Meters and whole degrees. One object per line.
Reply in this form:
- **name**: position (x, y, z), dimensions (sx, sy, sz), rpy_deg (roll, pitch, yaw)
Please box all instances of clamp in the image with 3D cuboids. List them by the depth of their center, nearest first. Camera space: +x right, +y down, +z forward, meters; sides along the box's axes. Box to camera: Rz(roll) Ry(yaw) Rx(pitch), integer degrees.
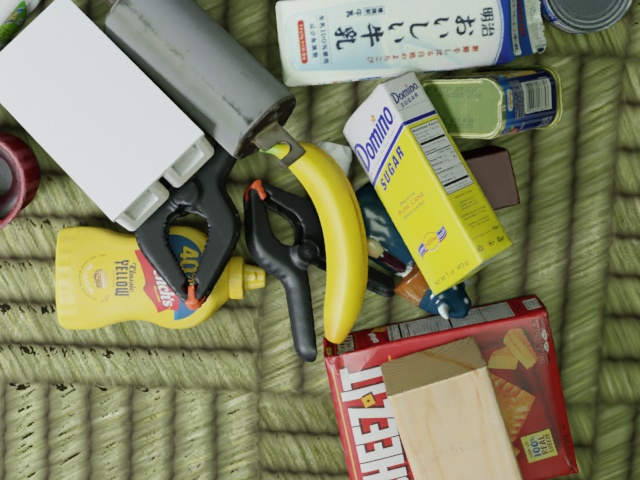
- **clamp**: position (-0.131, -0.042, 0.965), dimensions (0.164, 0.036, 0.210), rpy_deg (0, 77, 3)
- **clamp**: position (-0.020, 0.025, 0.987), dimensions (0.171, 0.039, 0.120), rpy_deg (45, 58, -4)

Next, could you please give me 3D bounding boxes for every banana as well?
- **banana**: position (0.008, -0.009, 0.957), dimensions (0.070, 0.037, 0.198), rpy_deg (-21, 86, 26)

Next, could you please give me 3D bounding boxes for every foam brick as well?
- **foam brick**: position (0.146, -0.054, 0.973), dimensions (0.053, 0.078, 0.051), rpy_deg (-13, 98, 2)

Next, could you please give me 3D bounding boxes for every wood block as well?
- **wood block**: position (0.128, 0.203, 0.939), dimensions (0.090, 0.091, 0.206), rpy_deg (-18, 101, 4)

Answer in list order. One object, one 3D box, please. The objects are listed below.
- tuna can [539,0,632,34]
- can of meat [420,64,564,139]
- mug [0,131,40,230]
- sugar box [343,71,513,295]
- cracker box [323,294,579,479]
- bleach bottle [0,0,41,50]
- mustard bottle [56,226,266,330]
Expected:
- **tuna can**: position (0.237, -0.229, 0.960), dimensions (0.086, 0.034, 0.086), rpy_deg (-1, 98, -8)
- **can of meat**: position (0.146, -0.120, 0.934), dimensions (0.083, 0.102, 0.057), rpy_deg (-15, 105, -41)
- **mug**: position (-0.303, -0.068, 0.965), dimensions (0.093, 0.081, 0.117), rpy_deg (-3, 100, 0)
- **sugar box**: position (0.090, -0.048, 0.931), dimensions (0.048, 0.093, 0.176), rpy_deg (-26, 80, -29)
- **cracker box**: position (0.122, 0.157, 1.012), dimensions (0.213, 0.072, 0.164), rpy_deg (-12, 100, 2)
- **bleach bottle**: position (-0.306, -0.188, 0.946), dimensions (0.068, 0.102, 0.251), rpy_deg (42, 91, -10)
- **mustard bottle**: position (-0.146, 0.035, 0.995), dimensions (0.191, 0.058, 0.096), rpy_deg (0, 89, -1)
